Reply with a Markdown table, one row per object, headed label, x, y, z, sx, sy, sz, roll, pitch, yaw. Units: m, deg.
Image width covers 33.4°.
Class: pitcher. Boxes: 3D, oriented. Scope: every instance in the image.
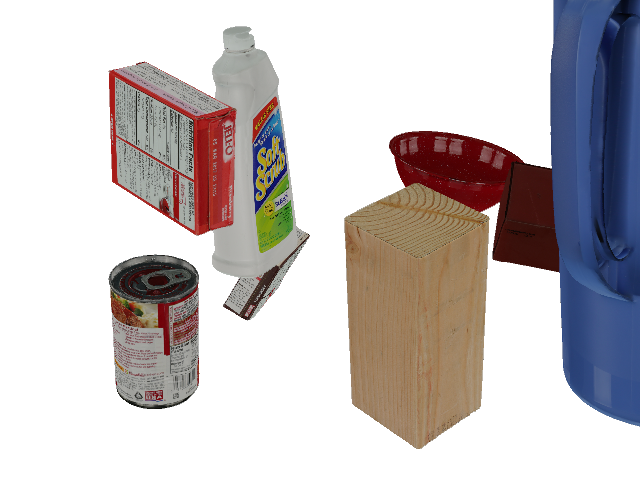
| label | x | y | z | sx | sy | sz | roll | pitch | yaw |
| --- | --- | --- | --- | --- | --- | --- | --- | --- | --- |
| pitcher | 0.172 | -0.029 | 0.526 | 0.149 | 0.243 | 0.145 | -4 | 21 | -1 |

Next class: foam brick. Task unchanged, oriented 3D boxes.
| label | x | y | z | sx | sy | sz | roll | pitch | yaw |
| --- | --- | --- | --- | --- | --- | --- | --- | --- | --- |
| foam brick | 0.162 | -0.013 | 0.733 | 0.078 | 0.051 | 0.053 | 12 | -33 | 5 |

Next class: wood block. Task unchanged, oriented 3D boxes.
| label | x | y | z | sx | sy | sz | roll | pitch | yaw |
| --- | --- | --- | --- | --- | --- | --- | --- | --- | --- |
| wood block | 0.085 | 0.067 | 0.946 | 0.090 | 0.206 | 0.091 | -27 | 39 | -32 |

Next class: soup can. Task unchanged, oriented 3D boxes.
| label | x | y | z | sx | sy | sz | roll | pitch | yaw |
| --- | --- | --- | --- | --- | --- | --- | --- | --- | --- |
| soup can | -0.128 | 0.072 | 0.833 | 0.068 | 0.102 | 0.068 | 2 | 29 | -1 |

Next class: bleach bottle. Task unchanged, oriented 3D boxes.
| label | x | y | z | sx | sy | sz | roll | pitch | yaw |
| --- | --- | --- | --- | --- | --- | --- | --- | --- | --- |
| bleach bottle | -0.078 | -0.094 | 1.110 | 0.068 | 0.251 | 0.102 | 12 | 31 | 31 |

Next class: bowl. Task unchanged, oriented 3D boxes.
| label | x | y | z | sx | sy | sz | roll | pitch | yaw |
| --- | --- | --- | --- | --- | --- | --- | --- | --- | --- |
| bowl | 0.154 | -0.074 | 1.232 | 0.162 | 0.055 | 0.162 | 8 | 25 | -4 |

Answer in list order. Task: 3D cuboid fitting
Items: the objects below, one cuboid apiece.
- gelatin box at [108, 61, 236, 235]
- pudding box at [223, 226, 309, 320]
| label | x | y | z | sx | sy | sz | roll | pitch | yaw |
| --- | --- | --- | --- | --- | --- | --- | --- | --- | --- |
| gelatin box | -0.085 | -0.054 | 0.614 | 0.030 | 0.073 | 0.089 | -23 | 39 | -38 |
| pudding box | -0.063 | 0.035 | 1.281 | 0.039 | 0.090 | 0.113 | 33 | 27 | 3 |
